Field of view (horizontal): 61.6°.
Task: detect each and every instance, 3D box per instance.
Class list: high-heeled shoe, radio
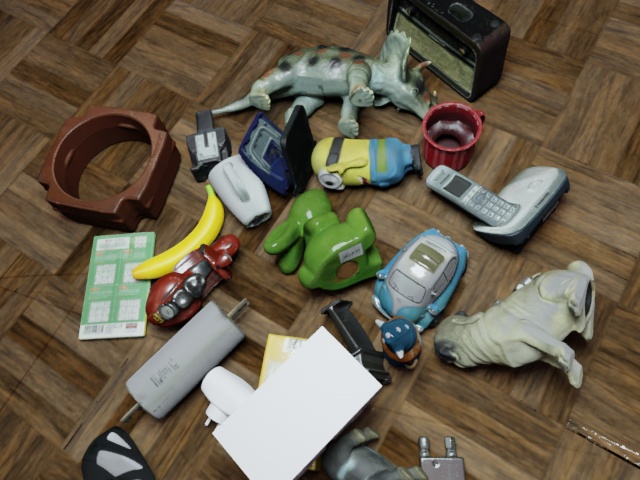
[{"bbox_3d":[-0.209,0.344,0.734,0.249,0.086,0.145,16,37,-5],"label":"high-heeled shoe"},{"bbox_3d":[0.218,-0.363,0.940,0.073,0.131,0.230,-39,68,-12],"label":"radio"}]

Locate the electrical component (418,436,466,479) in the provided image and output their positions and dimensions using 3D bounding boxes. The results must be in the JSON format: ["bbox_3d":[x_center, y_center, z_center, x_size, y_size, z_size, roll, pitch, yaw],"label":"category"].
[{"bbox_3d":[0.160,0.309,0.712,0.063,0.021,0.094,-3,67,6],"label":"electrical component"}]

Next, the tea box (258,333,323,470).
[{"bbox_3d":[-0.036,0.224,0.748,0.098,0.068,0.169,7,69,10],"label":"tea box"}]

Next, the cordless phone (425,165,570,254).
[{"bbox_3d":[0.271,-0.080,0.839,0.184,0.088,0.146,38,76,24],"label":"cordless phone"}]

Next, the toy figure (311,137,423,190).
[{"bbox_3d":[0.076,-0.129,0.884,0.180,0.082,0.089,-6,55,9],"label":"toy figure"}]

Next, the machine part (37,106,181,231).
[{"bbox_3d":[-0.359,-0.124,0.932,0.201,0.087,0.201,10,67,11],"label":"machine part"}]

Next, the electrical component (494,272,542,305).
[{"bbox_3d":[0.315,0.098,0.773,0.078,0.045,0.102,-43,69,-13],"label":"electrical component"}]

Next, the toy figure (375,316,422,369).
[{"bbox_3d":[0.107,0.135,0.723,0.064,0.154,0.058,29,76,19],"label":"toy figure"}]

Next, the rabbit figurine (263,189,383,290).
[{"bbox_3d":[-0.002,-0.003,0.838,0.159,0.121,0.170,-31,48,1],"label":"rabbit figurine"}]

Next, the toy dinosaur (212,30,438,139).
[{"bbox_3d":[0.008,-0.282,0.945,0.405,0.131,0.192,10,55,16],"label":"toy dinosaur"}]

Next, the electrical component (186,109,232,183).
[{"bbox_3d":[-0.197,-0.168,0.950,0.075,0.047,0.119,-16,65,-1],"label":"electrical component"}]

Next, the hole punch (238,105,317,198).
[{"bbox_3d":[-0.065,-0.146,0.882,0.092,0.115,0.142,-3,46,19],"label":"hole punch"}]

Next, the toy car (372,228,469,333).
[{"bbox_3d":[0.152,0.049,0.784,0.109,0.102,0.161,36,77,19],"label":"toy car"}]

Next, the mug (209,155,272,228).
[{"bbox_3d":[-0.124,-0.079,0.876,0.081,0.109,0.107,-30,79,-9],"label":"mug"}]

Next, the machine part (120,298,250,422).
[{"bbox_3d":[-0.194,0.173,0.784,0.243,0.079,0.079,-43,69,-13],"label":"machine part"}]

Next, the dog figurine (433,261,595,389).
[{"bbox_3d":[0.258,0.100,0.730,0.191,0.121,0.172,8,56,38],"label":"dog figurine"}]

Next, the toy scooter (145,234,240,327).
[{"bbox_3d":[-0.183,0.059,0.802,0.184,0.135,0.075,-47,105,-16],"label":"toy scooter"}]

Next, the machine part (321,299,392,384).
[{"bbox_3d":[0.050,0.144,0.776,0.039,0.084,0.139,-47,51,22],"label":"machine part"}]

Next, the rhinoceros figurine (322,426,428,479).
[{"bbox_3d":[0.079,0.326,0.678,0.112,0.073,0.190,-48,63,1],"label":"rhinoceros figurine"}]
